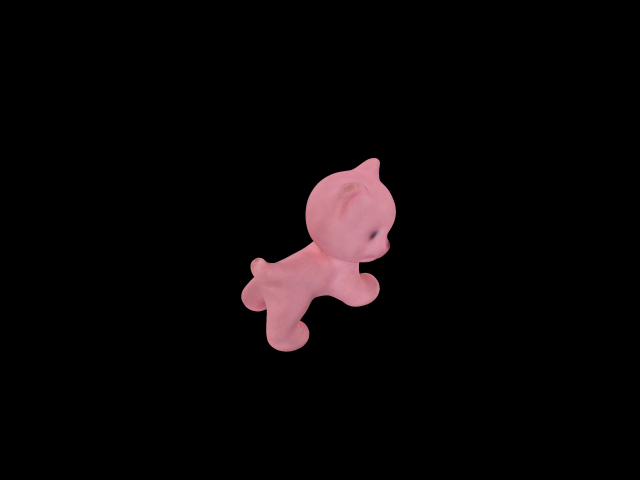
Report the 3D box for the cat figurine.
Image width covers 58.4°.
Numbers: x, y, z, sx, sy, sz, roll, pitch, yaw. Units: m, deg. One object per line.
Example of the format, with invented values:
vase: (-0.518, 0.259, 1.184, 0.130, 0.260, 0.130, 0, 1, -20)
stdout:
cat figurine: (0.004, 0.001, 0.400, 0.128, 0.118, 0.067, -31, 58, -22)
